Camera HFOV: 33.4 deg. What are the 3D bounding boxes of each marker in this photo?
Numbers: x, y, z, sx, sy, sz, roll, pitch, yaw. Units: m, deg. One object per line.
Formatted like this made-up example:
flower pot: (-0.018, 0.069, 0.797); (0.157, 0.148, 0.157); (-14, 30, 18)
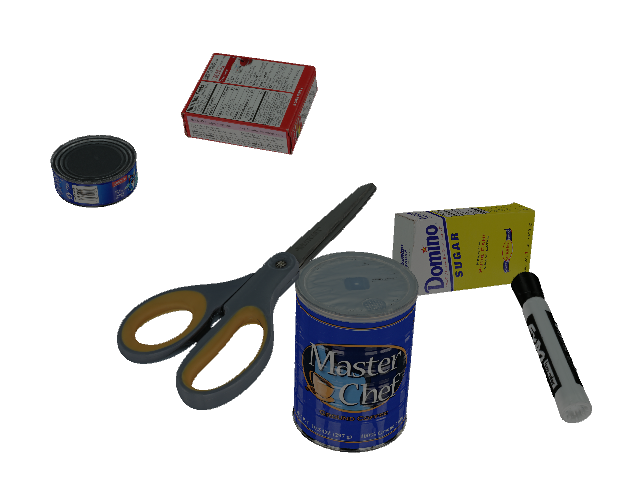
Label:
marker: (0.142, 0.062, 0.668); (0.020, 0.020, 0.121); (0, 40, -9)

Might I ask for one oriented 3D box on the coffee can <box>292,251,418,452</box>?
coffee can: (0.028, 0.095, 0.917); (0.103, 0.140, 0.103); (1, 30, -1)

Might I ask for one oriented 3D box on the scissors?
scissors: (-0.043, 0.019, 0.616); (0.096, 0.016, 0.201); (9, 41, 18)

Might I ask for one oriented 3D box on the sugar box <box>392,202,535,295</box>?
sugar box: (0.168, 0.010, 1.253); (0.175, 0.093, 0.048); (-7, 17, -30)

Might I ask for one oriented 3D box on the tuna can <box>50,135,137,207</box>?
tuna can: (-0.229, -0.071, 1.088); (0.086, 0.034, 0.086); (1, 39, -1)

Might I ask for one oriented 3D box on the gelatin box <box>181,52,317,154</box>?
gelatin box: (-0.054, -0.107, 0.830); (0.089, 0.073, 0.030); (10, -38, 13)
